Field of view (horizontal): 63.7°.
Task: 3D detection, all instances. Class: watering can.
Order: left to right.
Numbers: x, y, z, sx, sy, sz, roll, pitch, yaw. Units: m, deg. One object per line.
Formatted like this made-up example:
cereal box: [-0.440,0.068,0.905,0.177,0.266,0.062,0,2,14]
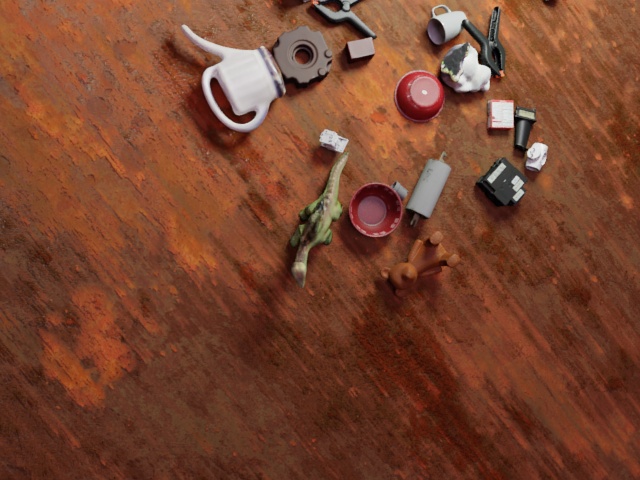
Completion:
watering can: [-0.235,-0.480,1.453,0.225,0.104,0.347,-25,93,-7]

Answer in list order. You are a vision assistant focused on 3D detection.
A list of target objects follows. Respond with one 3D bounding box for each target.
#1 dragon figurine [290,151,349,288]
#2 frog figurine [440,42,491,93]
dragon figurine: [0.004,-0.071,1.411,0.122,0.243,0.411,19,89,-2]
frog figurine: [0.445,-0.511,1.557,0.159,0.122,0.138,11,81,-43]
